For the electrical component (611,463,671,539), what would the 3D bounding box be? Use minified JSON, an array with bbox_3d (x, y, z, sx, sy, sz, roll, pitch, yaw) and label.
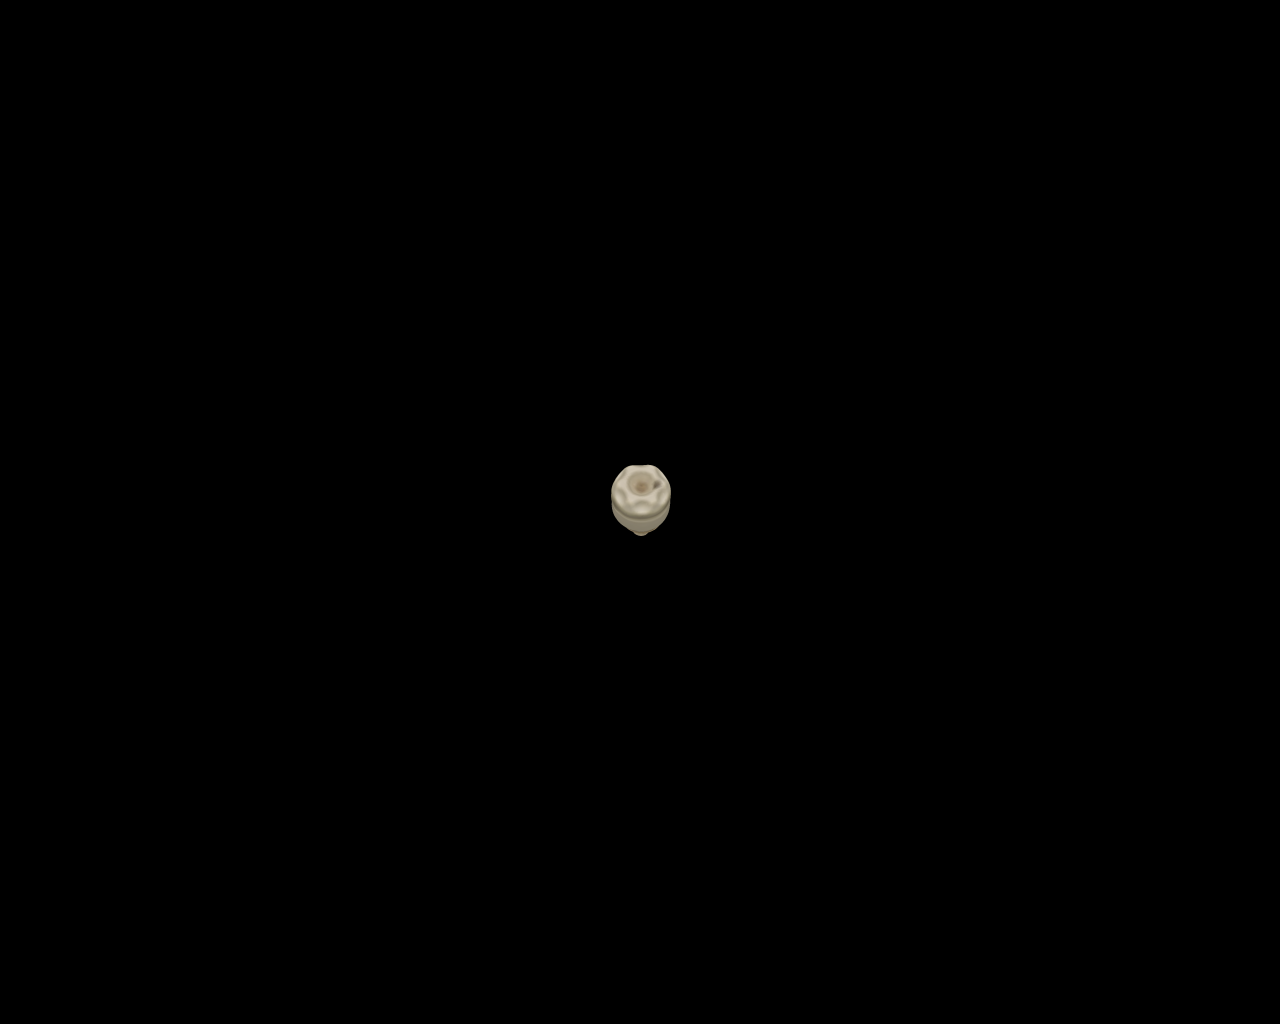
[{"bbox_3d":[0.001,-0.003,0.650,0.035,0.035,0.061,0,-28,0],"label":"electrical component"}]
